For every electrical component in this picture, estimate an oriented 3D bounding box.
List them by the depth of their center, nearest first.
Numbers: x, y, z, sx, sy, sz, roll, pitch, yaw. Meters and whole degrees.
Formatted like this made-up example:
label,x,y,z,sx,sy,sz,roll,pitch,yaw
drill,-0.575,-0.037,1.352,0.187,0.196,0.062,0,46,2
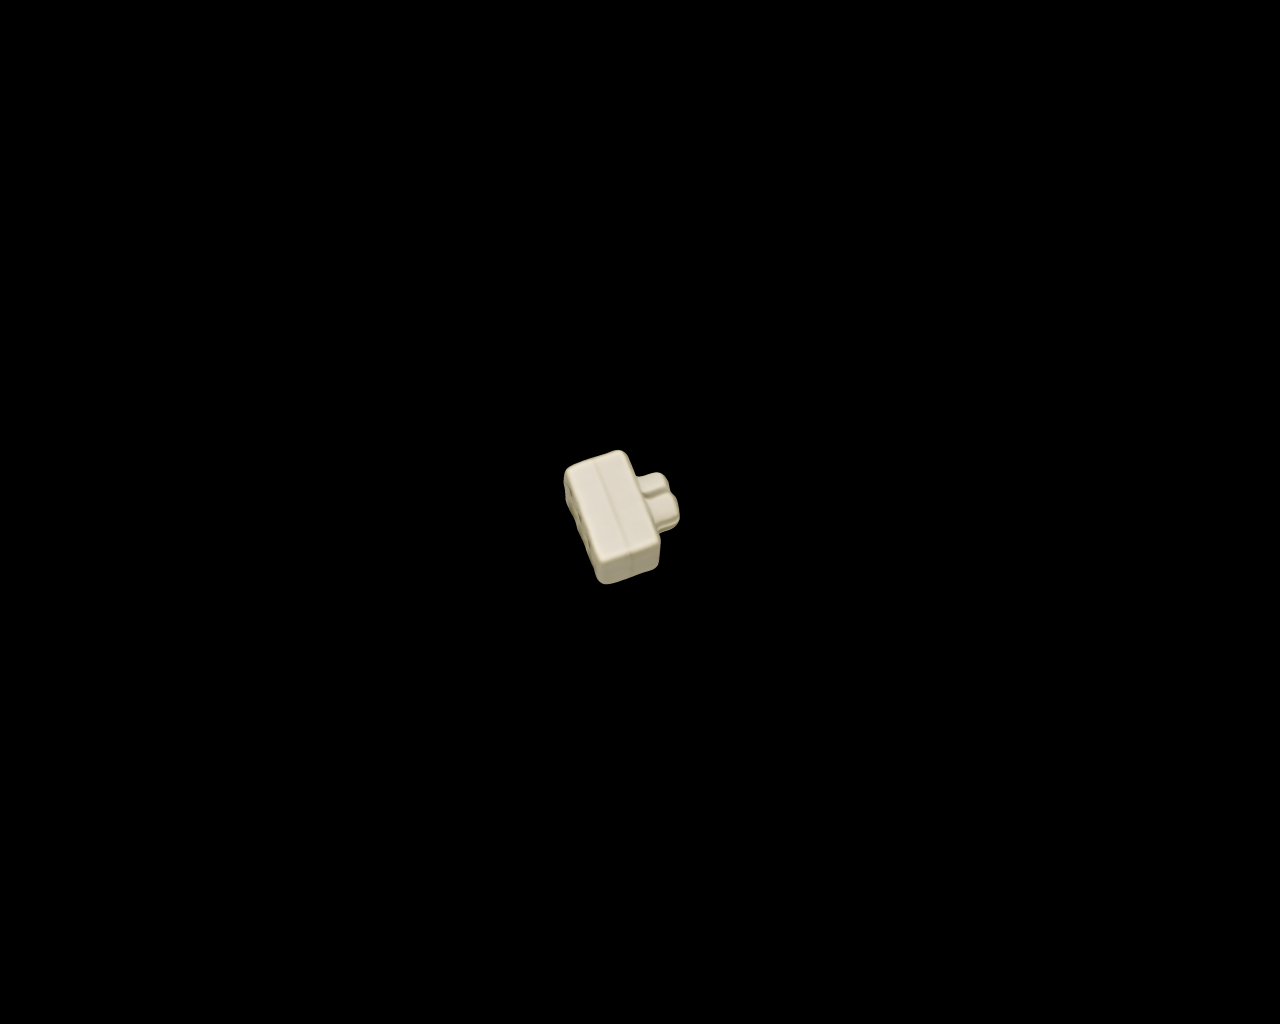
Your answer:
label,x,y,z,sx,sy,sz,roll,pitch,yaw
electrical component,0.001,-0.003,0.650,0.077,0.066,0.047,-19,-19,-7
